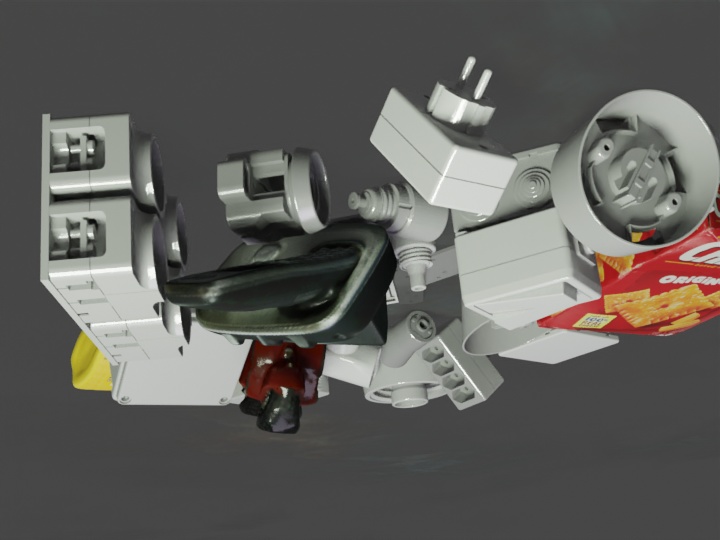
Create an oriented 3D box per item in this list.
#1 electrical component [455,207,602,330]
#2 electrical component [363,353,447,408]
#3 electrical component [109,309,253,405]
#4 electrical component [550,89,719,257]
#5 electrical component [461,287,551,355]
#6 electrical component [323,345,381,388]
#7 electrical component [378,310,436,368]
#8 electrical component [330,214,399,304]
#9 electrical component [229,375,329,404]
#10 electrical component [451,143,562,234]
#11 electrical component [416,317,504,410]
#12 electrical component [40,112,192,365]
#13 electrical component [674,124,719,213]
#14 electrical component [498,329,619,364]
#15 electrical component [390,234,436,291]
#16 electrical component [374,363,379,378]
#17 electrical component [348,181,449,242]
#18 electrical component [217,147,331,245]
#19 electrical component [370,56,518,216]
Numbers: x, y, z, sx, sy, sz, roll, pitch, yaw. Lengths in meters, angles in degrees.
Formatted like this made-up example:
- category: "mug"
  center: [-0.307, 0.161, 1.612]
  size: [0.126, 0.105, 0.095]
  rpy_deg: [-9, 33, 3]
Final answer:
- category: "electrical component"
  center: [0.122, -0.001, 0.738]
  size: [0.096, 0.061, 0.062]
  rpy_deg: [-17, 157, 28]
- category: "electrical component"
  center: [0.053, 0.120, 1.199]
  size: [0.108, 0.060, 0.108]
  rpy_deg: [-5, 160, -2]
- category: "electrical component"
  center: [-0.156, 0.063, 0.939]
  size: [0.109, 0.056, 0.108]
  rpy_deg: [4, 130, -24]
- category: "electrical component"
  center: [0.175, -0.059, 0.693]
  size: [0.099, 0.099, 0.064]
  rpy_deg: [3, 165, -23]
- category: "electrical component"
  center: [0.139, 0.036, 0.986]
  size: [0.099, 0.064, 0.099]
  rpy_deg: [-5, 160, -2]
- category: "electrical component"
  center: [-0.019, 0.073, 1.066]
  size: [0.077, 0.043, 0.079]
  rpy_deg: [16, 129, 6]
- category: "electrical component"
  center: [0.047, 0.068, 1.086]
  size: [0.044, 0.044, 0.065]
  rpy_deg: [6, 152, -29]
- category: "electrical component"
  center: [0.000, 0.000, 0.833]
  size: [0.042, 0.063, 0.081]
  rpy_deg: [-11, 117, 12]
- category: "electrical component"
  center: [-0.092, 0.118, 1.174]
  size: [0.100, 0.048, 0.100]
  rpy_deg: [-21, 155, 36]
- category: "electrical component"
  center: [0.117, -0.045, 0.782]
  size: [0.100, 0.048, 0.100]
  rpy_deg: [-13, 159, 19]
- category: "electrical component"
  center: [0.114, 0.088, 1.125]
  size: [0.076, 0.083, 0.047]
  rpy_deg: [-39, -177, -38]
- category: "electrical component"
  center: [-0.154, -0.014, 0.710]
  size: [0.060, 0.105, 0.186]
  rpy_deg: [-5, 160, -2]
- category: "electrical component"
  center: [0.228, -0.068, 0.728]
  size: [0.035, 0.061, 0.035]
  rpy_deg: [-5, 160, -2]
- category: "electrical component"
  center: [0.196, 0.056, 1.080]
  size: [0.100, 0.048, 0.100]
  rpy_deg: [11, 154, -39]
- category: "electrical component"
  center: [0.042, -0.014, 0.826]
  size: [0.035, 0.061, 0.035]
  rpy_deg: [-5, 160, -2]
- category: "electrical component"
  center: [-0.018, 0.095, 1.144]
  size: [0.065, 0.044, 0.044]
  rpy_deg: [10, 156, -25]
- category: "electrical component"
  center: [0.027, -0.044, 0.773]
  size: [0.078, 0.040, 0.040]
  rpy_deg: [8, 156, -33]
- category: "electrical component"
  center: [-0.053, -0.050, 0.711]
  size: [0.057, 0.058, 0.078]
  rpy_deg: [-7, 160, 13]
- category: "electrical component"
  center: [0.055, -0.087, 0.628]
  size: [0.047, 0.083, 0.075]
  rpy_deg: [8, 118, -33]
